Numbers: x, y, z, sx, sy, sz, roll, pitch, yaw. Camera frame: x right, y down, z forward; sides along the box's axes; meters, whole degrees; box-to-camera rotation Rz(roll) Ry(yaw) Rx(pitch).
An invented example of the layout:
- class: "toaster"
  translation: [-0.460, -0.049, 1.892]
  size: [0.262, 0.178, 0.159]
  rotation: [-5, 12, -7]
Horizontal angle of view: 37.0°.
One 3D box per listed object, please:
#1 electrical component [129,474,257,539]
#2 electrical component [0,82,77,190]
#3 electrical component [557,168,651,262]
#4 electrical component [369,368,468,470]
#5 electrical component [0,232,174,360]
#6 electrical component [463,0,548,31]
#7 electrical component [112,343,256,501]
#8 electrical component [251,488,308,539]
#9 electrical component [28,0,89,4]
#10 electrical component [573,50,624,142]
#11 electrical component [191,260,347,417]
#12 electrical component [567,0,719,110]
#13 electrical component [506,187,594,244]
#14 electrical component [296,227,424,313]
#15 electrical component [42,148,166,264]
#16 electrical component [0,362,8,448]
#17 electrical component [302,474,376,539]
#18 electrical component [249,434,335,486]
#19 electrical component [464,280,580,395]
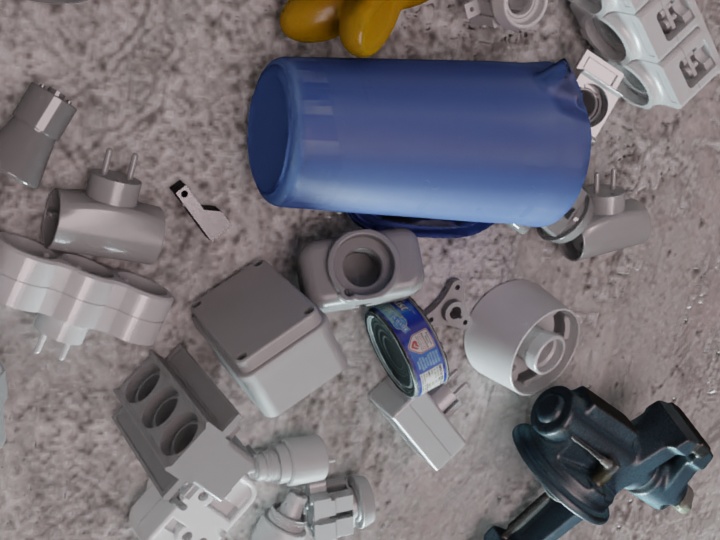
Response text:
- class: "electrical component"
  translation: [-0.138, 0.187, 0.872]
  size: [0.095, 0.059, 0.054]
  rotation: [-48, 124, -4]
- class: "electrical component"
  translation: [-0.222, -0.093, 0.728]
  size: [0.044, 0.044, 0.065]
  rotation: [32, 88, -34]
- class: "electrical component"
  translation: [0.223, -0.053, 0.982]
  size: [0.077, 0.043, 0.079]
  rotation: [-14, 115, -23]
- class: "electrical component"
  translation: [0.065, 0.121, 0.963]
  size: [0.076, 0.047, 0.083]
  rotation: [-43, 123, -8]
- class: "electrical component"
  translation: [-0.210, 0.030, 0.775]
  size: [0.138, 0.052, 0.073]
  rotation: [21, 98, -32]
- class: "electrical component"
  translation: [0.116, -0.216, 0.852]
  size: [0.066, 0.055, 0.048]
  rotation: [-28, 120, -16]
- class: "electrical component"
  translation: [-0.132, 0.118, 0.811]
  size: [0.078, 0.121, 0.063]
  rotation: [-48, 126, -4]
- class: "electrical component"
  translation: [-0.066, 0.221, 0.935]
  size: [0.043, 0.043, 0.062]
  rotation: [21, 97, -33]
- class: "electrical component"
  translation: [-0.206, -0.202, 0.661]
  size: [0.099, 0.099, 0.064]
  rotation: [15, 95, -32]
- class: "electrical component"
  translation: [0.181, -0.141, 0.911]
  size: [0.042, 0.064, 0.081]
  rotation: [29, 94, -19]
- class: "electrical component"
  translation: [-0.072, 0.049, 0.821]
  size: [0.078, 0.113, 0.057]
  rotation: [-34, 125, -12]
- class: "electrical component"
  translation: [0.225, -0.211, 0.893]
  size: [0.062, 0.089, 0.150]
  rotation: [-43, 123, -8]
- class: "electrical component"
  translation: [0.167, -0.059, 0.942]
  size: [0.057, 0.058, 0.078]
  rotation: [36, 90, -31]
- class: "electrical component"
  translation: [0.000, 0.000, 0.852]
  size: [0.095, 0.059, 0.053]
  rotation: [-9, 83, -8]
- class: "electrical component"
  translation: [-0.178, -0.048, 0.766]
  size: [0.077, 0.044, 0.079]
  rotation: [9, 105, -31]
- class: "electrical component"
  translation: [-0.297, 0.041, 0.701]
  size: [0.105, 0.060, 0.186]
  rotation: [3, 110, 1]
- class: "electrical component"
  translation: [-0.019, 0.209, 0.955]
  size: [0.055, 0.048, 0.066]
  rotation: [-8, 113, -18]
- class: "electrical component"
  translation: [-0.063, 0.164, 0.915]
  size: [0.078, 0.040, 0.040]
  rotation: [-5, 112, -26]
- class: "electrical component"
  translation: [0.152, 0.064, 0.993]
  size: [0.099, 0.064, 0.099]
  rotation: [-22, 128, -31]
